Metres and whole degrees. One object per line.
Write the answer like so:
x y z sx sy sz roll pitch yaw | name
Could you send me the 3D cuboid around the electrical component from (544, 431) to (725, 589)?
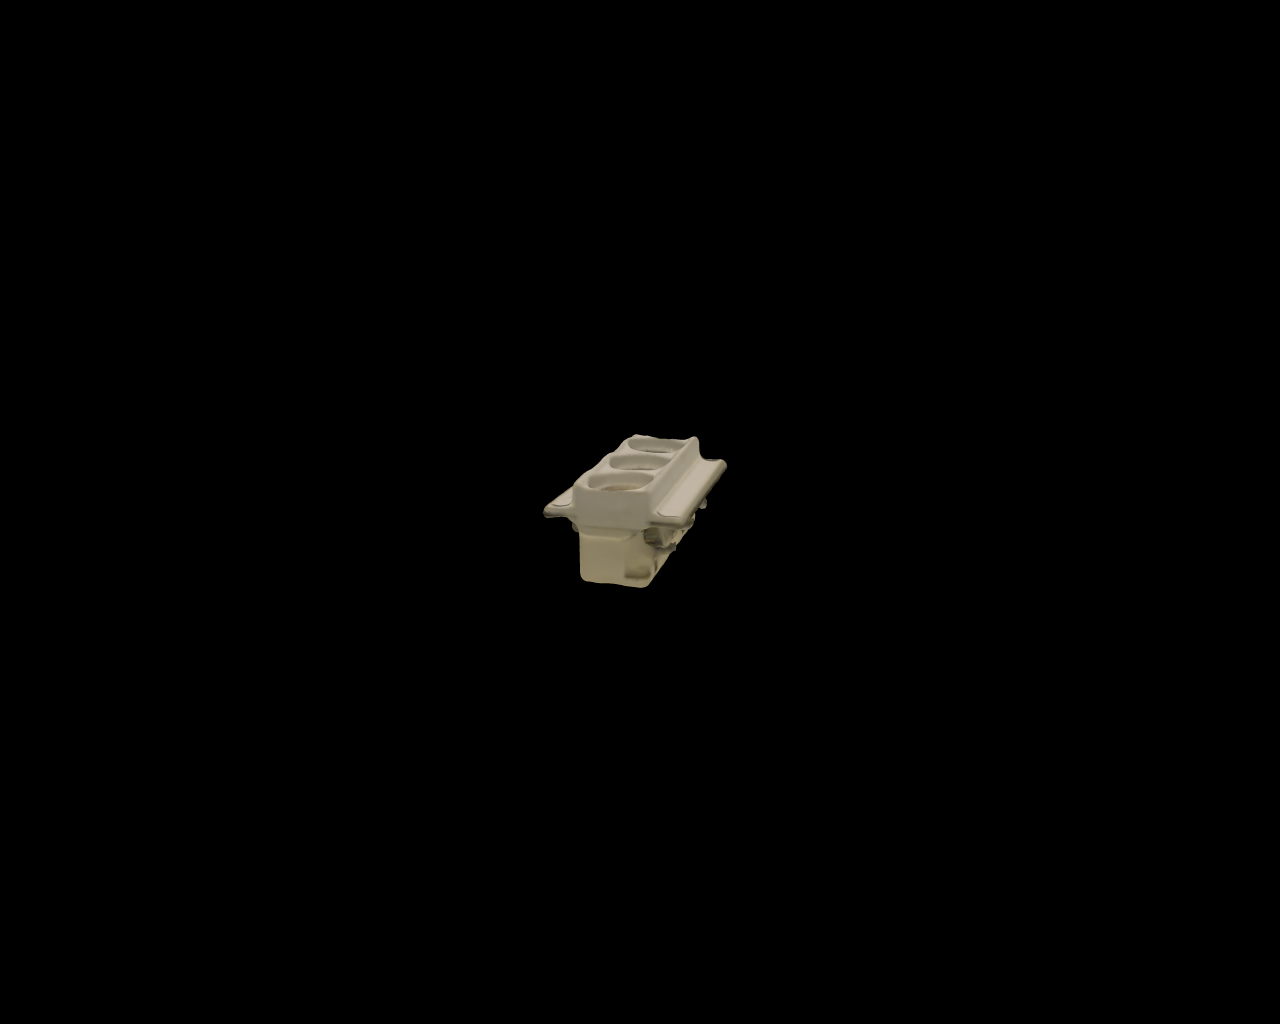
0.001 -0.003 0.650 0.079 0.063 0.121 5 19 15 | electrical component
